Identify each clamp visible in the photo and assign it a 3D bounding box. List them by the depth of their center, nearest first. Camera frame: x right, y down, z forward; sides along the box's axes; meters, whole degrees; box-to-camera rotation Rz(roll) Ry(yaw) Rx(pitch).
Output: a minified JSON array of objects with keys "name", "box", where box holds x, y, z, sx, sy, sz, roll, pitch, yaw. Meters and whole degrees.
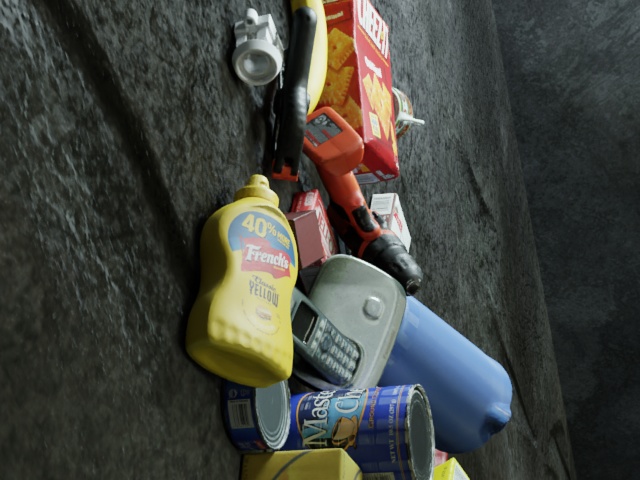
[{"name":"clamp","box":[-0.027,-0.148,1.085,0.120,0.039,0.171,105,-13,-68]}]

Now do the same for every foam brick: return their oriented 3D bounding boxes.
[{"name":"foam brick","box":[-0.034,0.002,1.041,0.078,0.053,0.051,-27,109,-71]}]

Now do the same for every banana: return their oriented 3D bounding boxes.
[{"name":"banana","box":[-0.019,-0.223,1.207,0.069,0.037,0.198,10,72,-53]}]

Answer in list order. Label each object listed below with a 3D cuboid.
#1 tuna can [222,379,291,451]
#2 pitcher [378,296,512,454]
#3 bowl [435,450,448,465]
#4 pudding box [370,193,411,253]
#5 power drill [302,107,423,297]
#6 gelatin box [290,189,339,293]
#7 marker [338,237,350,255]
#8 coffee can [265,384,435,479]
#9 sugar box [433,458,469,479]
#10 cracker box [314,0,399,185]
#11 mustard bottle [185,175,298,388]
[{"name":"tuna can","box":[-0.056,0.144,0.950,0.086,0.034,0.086,-7,90,-72]},{"name":"pitcher","box":[0.109,0.146,1.268,0.242,0.149,0.145,42,33,-40]},{"name":"bowl","box":[0.129,0.265,1.443,0.162,0.055,0.162,-7,90,-72]},{"name":"pudding box","box":[0.093,0.004,1.457,0.113,0.039,0.090,-75,153,-45]},{"name":"power drill","box":[0.039,-0.040,1.164,0.185,0.057,0.187,47,-15,49]},{"name":"gelatin box","box":[-0.008,0.001,1.159,0.073,0.030,0.089,-76,153,-49]},{"name":"marker","box":[0.027,-0.026,1.295,0.020,0.020,0.121,-26,108,-71]},{"name":"coffee can","box":[0.031,0.194,1.025,0.102,0.140,0.103,-7,90,-72]},{"name":"sugar box","box":[0.066,0.288,1.049,0.048,0.176,0.093,55,23,-9]},{"name":"cracker box","box":[0.043,-0.192,1.321,0.164,0.072,0.214,33,52,-68]},{"name":"mustard bottle","box":[-0.062,0.025,0.923,0.096,0.058,0.191,30,49,-34]}]
